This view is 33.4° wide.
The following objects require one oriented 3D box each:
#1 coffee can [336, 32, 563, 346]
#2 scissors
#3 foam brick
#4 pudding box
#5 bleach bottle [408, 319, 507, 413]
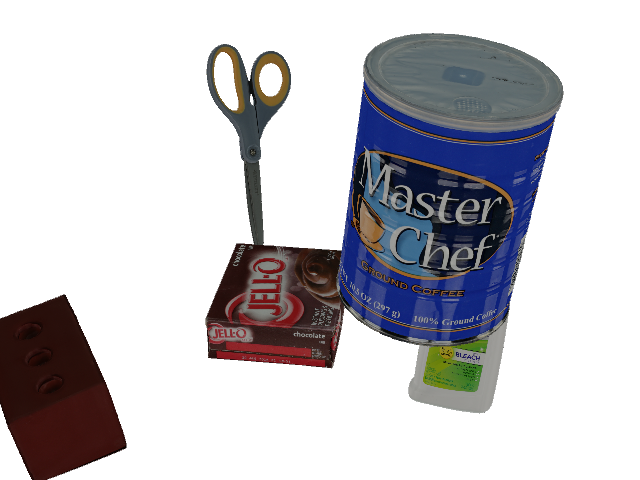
[{"bbox_3d":[0.066,-0.028,0.584,0.102,0.140,0.103,5,34,-3],"label":"coffee can"},{"bbox_3d":[-0.055,-0.100,1.057,0.096,0.202,0.016,-23,10,-25],"label":"scissors"},{"bbox_3d":[-0.144,0.079,0.569,0.053,0.051,0.078,-22,42,-17],"label":"foam brick"},{"bbox_3d":[-0.028,0.045,0.774,0.090,0.039,0.113,5,27,6],"label":"pudding box"},{"bbox_3d":[0.166,0.067,1.226,0.103,0.251,0.068,9,14,16],"label":"bleach bottle"}]
